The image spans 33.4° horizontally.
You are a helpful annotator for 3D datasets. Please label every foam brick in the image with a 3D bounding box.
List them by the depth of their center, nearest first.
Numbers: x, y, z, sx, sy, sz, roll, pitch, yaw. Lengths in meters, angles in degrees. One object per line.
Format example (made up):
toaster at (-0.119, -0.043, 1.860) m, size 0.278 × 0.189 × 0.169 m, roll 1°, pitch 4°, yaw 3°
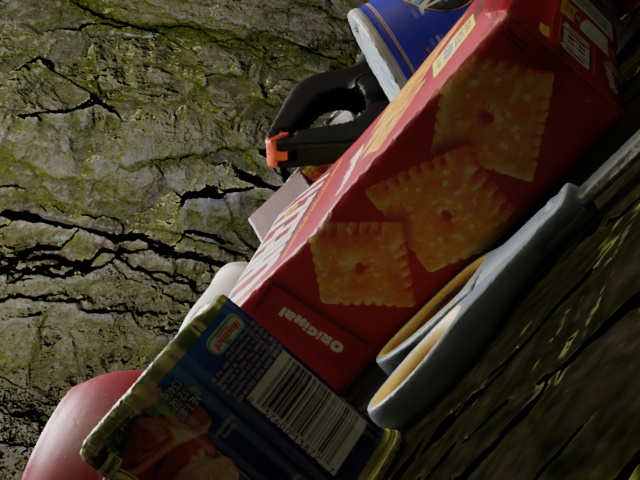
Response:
foam brick at (-0.005, 0.001, 0.716) m, size 0.053 × 0.051 × 0.078 m, roll -42°, pitch 36°, yaw 10°

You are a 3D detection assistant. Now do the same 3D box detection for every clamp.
clamp at (0.039, -0.120, 0.853) m, size 0.209 × 0.165 × 0.036 m, roll -25°, pitch -39°, yaw -19°

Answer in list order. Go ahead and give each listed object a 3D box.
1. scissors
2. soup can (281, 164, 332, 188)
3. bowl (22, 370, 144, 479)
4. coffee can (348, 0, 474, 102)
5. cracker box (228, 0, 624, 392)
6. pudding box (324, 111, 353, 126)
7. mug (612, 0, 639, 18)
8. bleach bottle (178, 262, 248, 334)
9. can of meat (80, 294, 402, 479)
scissors at (0.078, 0.004, 0.378) m, size 0.202 × 0.016 × 0.096 m, roll -46°, pitch 4°, yaw 40°
soup can at (0.024, -0.029, 0.869) m, size 0.068 × 0.102 × 0.068 m, roll -48°, pitch 2°, yaw 2°
bowl at (-0.153, 0.147, 0.699) m, size 0.162 × 0.055 × 0.162 m, roll 27°, pitch -94°, yaw -88°
coffee can at (0.104, -0.145, 0.727) m, size 0.140 × 0.103 × 0.103 m, roll -30°, pitch 3°, yaw 2°
cracker box at (0.047, -0.031, 0.522) m, size 0.214 × 0.072 × 0.164 m, roll -46°, pitch 6°, yaw 27°
pudding box at (0.067, -0.086, 0.920) m, size 0.039 × 0.113 × 0.090 m, roll -39°, pitch 8°, yaw 38°
mug at (0.213, -0.216, 0.748) m, size 0.117 × 0.081 × 0.093 m, roll -50°, pitch 3°, yaw -39°
bleach bottle at (-0.064, 0.074, 0.767) m, size 0.251 × 0.068 × 0.102 m, roll -105°, pitch 29°, yaw -84°
can of meat at (-0.033, 0.076, 0.391) m, size 0.057 × 0.084 × 0.102 m, roll -50°, pitch 3°, yaw -40°
